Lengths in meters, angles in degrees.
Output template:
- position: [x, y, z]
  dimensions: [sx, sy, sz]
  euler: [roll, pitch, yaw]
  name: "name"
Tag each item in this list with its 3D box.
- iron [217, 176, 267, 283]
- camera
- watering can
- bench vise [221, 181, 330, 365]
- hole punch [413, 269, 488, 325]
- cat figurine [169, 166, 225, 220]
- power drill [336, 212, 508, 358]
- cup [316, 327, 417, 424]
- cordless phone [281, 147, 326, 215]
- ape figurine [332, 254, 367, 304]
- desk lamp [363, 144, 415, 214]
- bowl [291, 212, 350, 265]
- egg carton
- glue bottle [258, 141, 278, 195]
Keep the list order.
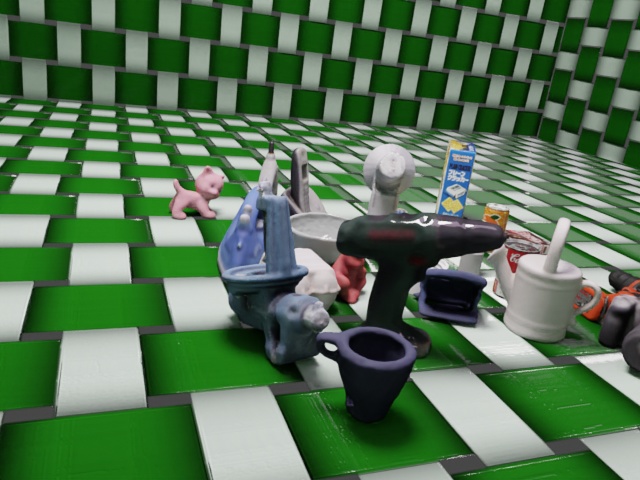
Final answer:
- position: [-0.126, -0.025, 1.056]
  dimensions: [0.118, 0.141, 0.258]
  euler: [8, 19, 1]
  name: "iron"
- position: [0.504, 0.141, 0.881]
  dimensions: [0.137, 0.101, 0.142]
  euler: [-12, 27, -43]
  name: "camera"
- position: [0.360, 0.056, 0.926]
  dimensions: [0.172, 0.194, 0.101]
  euler: [9, 19, 3]
  name: "watering can"
- position: [-0.045, 0.041, 0.777]
  dimensions: [0.206, 0.220, 0.122]
  euler: [20, 23, 33]
  name: "bench vise"
- position: [0.218, 0.079, 0.964]
  dimensions: [0.108, 0.091, 0.101]
  euler: [9, 19, 5]
  name: "hole punch"
- position: [-0.270, -0.112, 1.284]
  dimensions: [0.128, 0.118, 0.067]
  euler: [-4, 22, -29]
  name: "cat figurine"
- position: [0.131, 0.055, 0.820]
  dimensions: [0.229, 0.208, 0.076]
  euler: [12, 20, 14]
  name: "power drill"
- position: [0.047, 0.159, 0.667]
  dimensions: [0.117, 0.095, 0.092]
  euler: [13, 20, 14]
  name: "cup"
- position: [-0.033, -0.122, 1.301]
  dimensions: [0.094, 0.185, 0.148]
  euler: [12, 20, 12]
  name: "cordless phone"
- position: [0.051, 0.051, 0.979]
  dimensions: [0.078, 0.092, 0.075]
  euler: [-7, 24, -35]
  name: "ape figurine"
- position: [0.146, -0.099, 1.259]
  dimensions: [0.118, 0.213, 0.203]
  euler: [8, 19, 3]
  name: "desk lamp"
- position: [0.010, 0.004, 1.125]
  dimensions: [0.167, 0.075, 0.167]
  euler: [7, 19, -2]
  name: "bowl"
- position: [-0.039, 0.063, 0.945]
  dimensions: [0.107, 0.069, 0.150]
  euler: [-3, 22, -27]
  name: "egg carton"
- position: [-0.122, -0.150, 1.365]
  dimensions: [0.037, 0.173, 0.078]
  euler: [11, 20, 10]
  name: "glue bottle"
